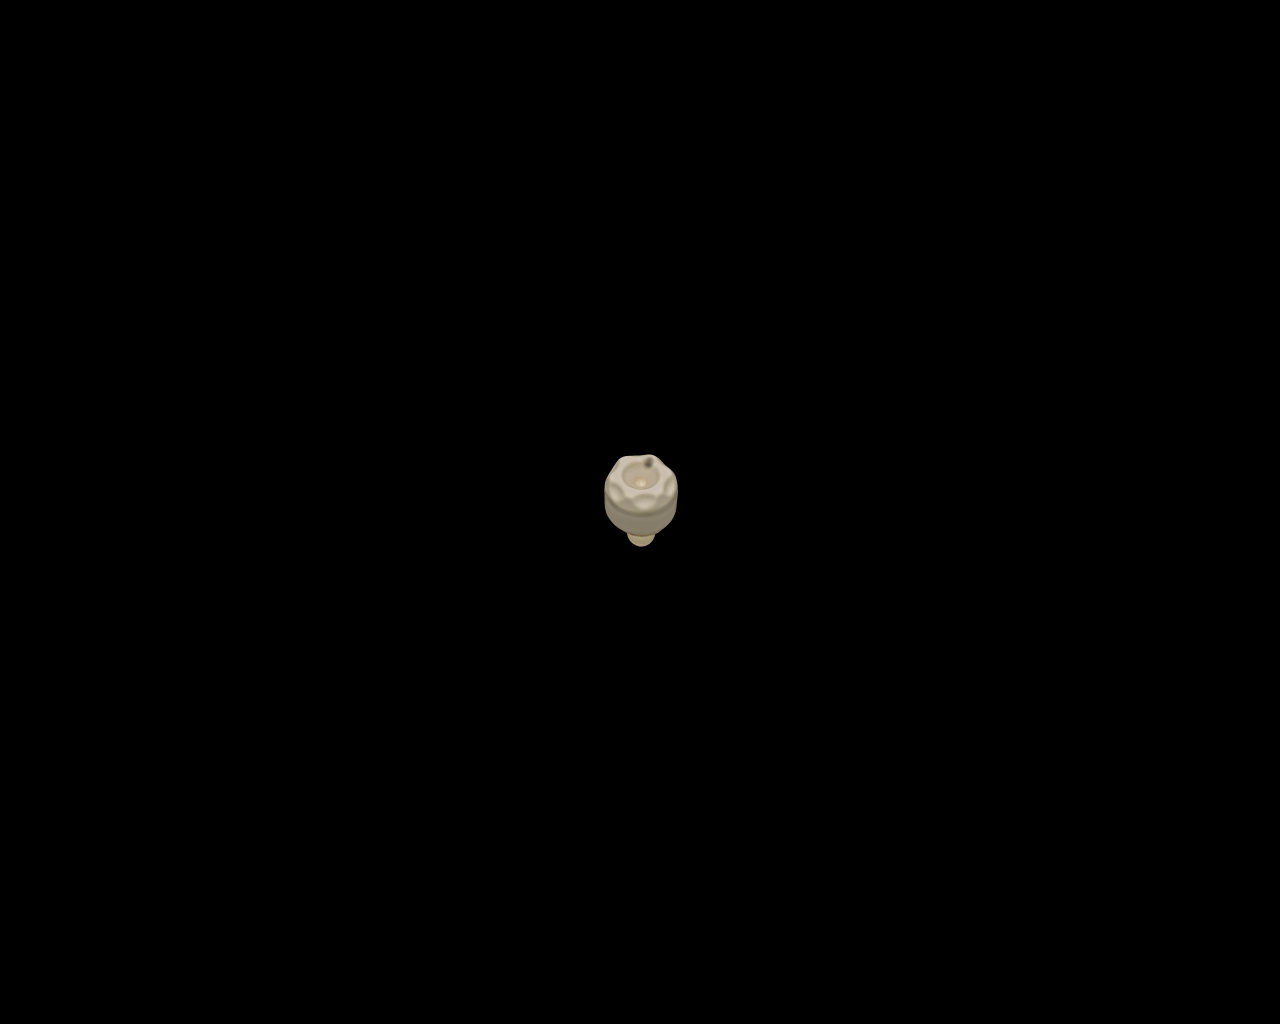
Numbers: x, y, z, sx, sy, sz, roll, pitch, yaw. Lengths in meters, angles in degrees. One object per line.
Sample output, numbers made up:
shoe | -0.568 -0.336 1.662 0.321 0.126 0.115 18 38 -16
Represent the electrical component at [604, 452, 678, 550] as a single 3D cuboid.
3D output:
electrical component | 0.001 -0.003 0.650 0.043 0.043 0.062 0 -41 0
